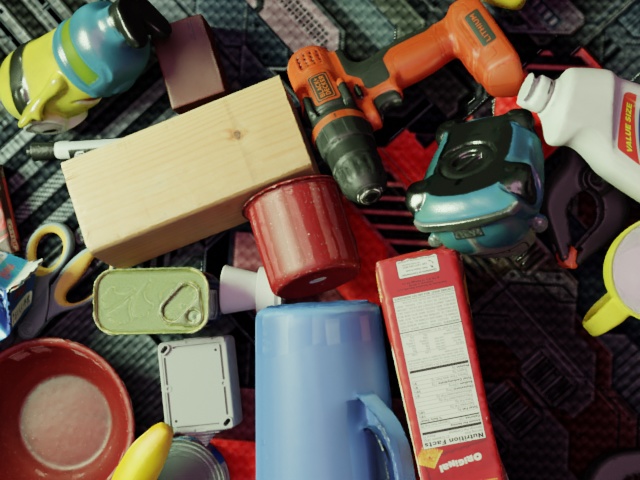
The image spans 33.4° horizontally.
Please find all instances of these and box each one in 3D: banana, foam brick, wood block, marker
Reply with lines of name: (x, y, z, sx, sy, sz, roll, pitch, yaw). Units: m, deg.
banana: (-0.158, 0.251, 0.936, 0.069, 0.037, 0.198, -6, 108, -13)
foam brick: (-0.118, -0.160, 0.982, 0.053, 0.051, 0.078, -17, 86, 3)
wood block: (-0.110, -0.056, 0.951, 0.206, 0.090, 0.091, -21, 76, 4)
marker: (-0.216, -0.086, 1.003, 0.121, 0.020, 0.020, -3, 86, 5)

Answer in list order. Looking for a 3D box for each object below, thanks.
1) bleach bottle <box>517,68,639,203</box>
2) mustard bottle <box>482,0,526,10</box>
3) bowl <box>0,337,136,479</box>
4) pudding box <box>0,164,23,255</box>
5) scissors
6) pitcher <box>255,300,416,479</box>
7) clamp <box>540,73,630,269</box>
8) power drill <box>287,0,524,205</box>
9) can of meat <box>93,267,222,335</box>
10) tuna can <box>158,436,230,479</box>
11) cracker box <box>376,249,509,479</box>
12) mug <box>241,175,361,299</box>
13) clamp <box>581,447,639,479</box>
bleach bottle: (0.282, -0.071, 0.902, 0.250, 0.068, 0.102, 22, 86, -8)
mustard bottle: (0.104, -0.277, 0.963, 0.191, 0.058, 0.096, 16, 87, 6)
bowl: (-0.241, 0.169, 0.972, 0.162, 0.055, 0.162, 0, 87, 5)
pudding box: (-0.345, -0.017, 1.001, 0.113, 0.039, 0.090, -14, 87, 5)
scissors: (-0.279, 0.064, 1.002, 0.202, 0.016, 0.096, -40, 83, 2)
pitcher: (0.012, 0.174, 0.898, 0.149, 0.145, 0.243, -4, 88, 10)
clamp: (0.234, -0.062, 0.948, 0.120, 0.039, 0.171, 25, 86, 6)
power drill: (0.077, -0.127, 0.925, 0.187, 0.057, 0.184, -22, 53, 0)
can of meat: (-0.141, 0.055, 0.955, 0.102, 0.084, 0.057, -2, 86, 5)
tuna can: (-0.125, 0.222, 0.969, 0.086, 0.033, 0.086, 0, 87, 6)
cracker box: (0.102, 0.118, 0.888, 0.072, 0.164, 0.214, -12, 85, 4)
mug: (-0.006, 0.001, 0.934, 0.093, 0.117, 0.081, -28, 70, 30)
clamp: (0.239, 0.242, 0.931, 0.210, 0.036, 0.164, -45, 83, -1)
